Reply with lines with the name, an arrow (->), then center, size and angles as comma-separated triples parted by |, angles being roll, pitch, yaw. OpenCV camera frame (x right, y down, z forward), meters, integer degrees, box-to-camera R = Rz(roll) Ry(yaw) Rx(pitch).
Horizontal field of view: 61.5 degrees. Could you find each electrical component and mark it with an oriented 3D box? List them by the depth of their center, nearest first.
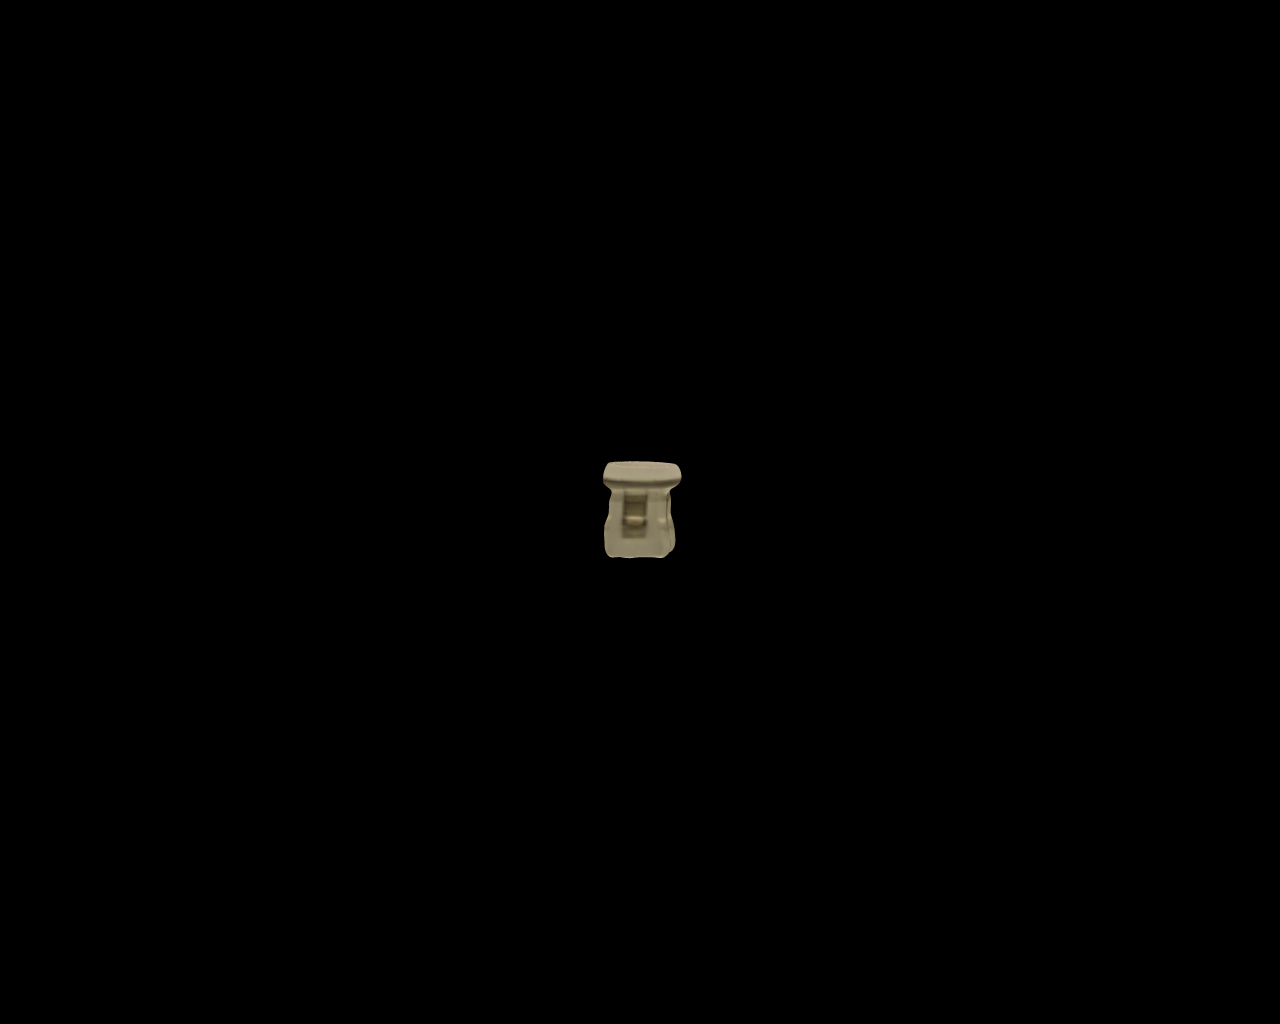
electrical component -> 0.001, -0.003, 0.650 | 0.048, 0.055, 0.066 | 1, 5, 7
